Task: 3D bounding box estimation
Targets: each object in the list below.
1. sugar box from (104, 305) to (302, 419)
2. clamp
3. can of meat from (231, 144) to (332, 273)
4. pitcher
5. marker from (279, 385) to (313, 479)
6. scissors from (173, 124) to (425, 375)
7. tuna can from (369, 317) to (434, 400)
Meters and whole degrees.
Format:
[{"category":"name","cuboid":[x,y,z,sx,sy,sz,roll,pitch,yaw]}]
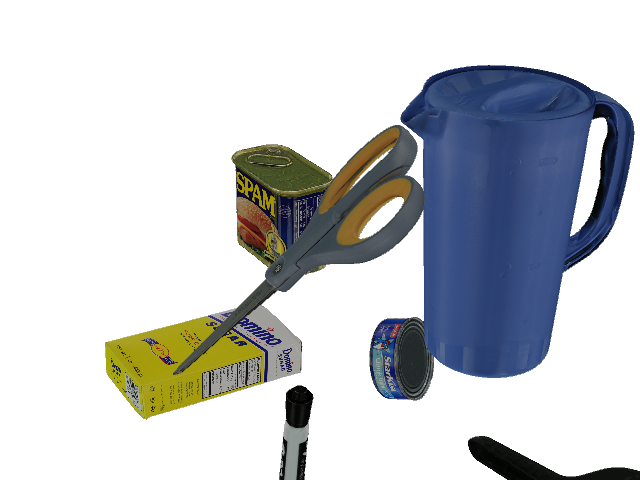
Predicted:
[{"category":"sugar box","cuboid":[-0.116,0.117,1.069,0.175,0.048,0.093,-16,32,-28]},{"category":"clamp","cuboid":[0.202,0.229,0.862,0.210,0.036,0.164,2,36,24]},{"category":"can of meat","cuboid":[-0.035,-0.026,0.933,0.057,0.084,0.102,-16,31,-29]},{"category":"pitcher","cuboid":[0.155,-0.014,0.876,0.149,0.243,0.144,17,32,30]},{"category":"marker","cuboid":[-0.019,0.151,0.751,0.020,0.121,0.020,4,32,-3]},{"category":"scissors","cuboid":[-0.010,0.020,0.601,0.016,0.202,0.096,37,5,-28]},{"category":"tuna can","cuboid":[0.084,0.122,1.108,0.034,0.086,0.086,-3,-2,32]}]
